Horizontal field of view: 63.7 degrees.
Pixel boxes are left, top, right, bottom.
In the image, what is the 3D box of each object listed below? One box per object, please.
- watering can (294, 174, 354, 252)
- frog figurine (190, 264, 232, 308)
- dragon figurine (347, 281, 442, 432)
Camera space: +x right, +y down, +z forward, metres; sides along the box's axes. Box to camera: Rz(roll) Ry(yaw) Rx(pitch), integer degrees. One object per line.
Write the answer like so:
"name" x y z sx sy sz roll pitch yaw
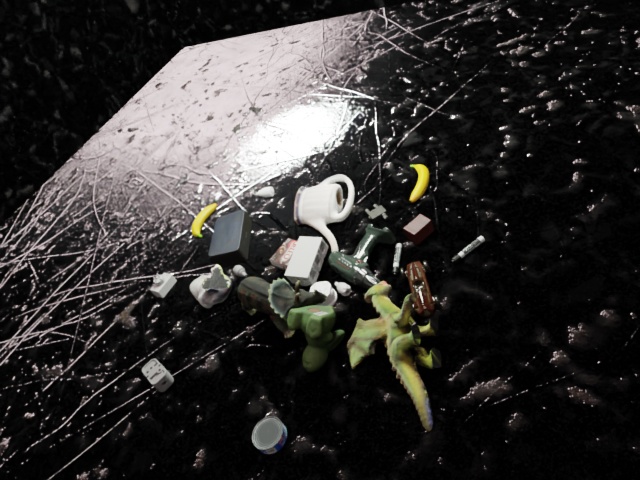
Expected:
"watering can" 0.006 -0.092 1.822 0.224 0.102 0.355 -4 54 26
"frog figurine" -0.378 0.172 1.760 0.156 0.122 0.141 -42 34 43
"dragon figurine" 0.178 0.284 1.343 0.240 0.120 0.420 -21 50 36
